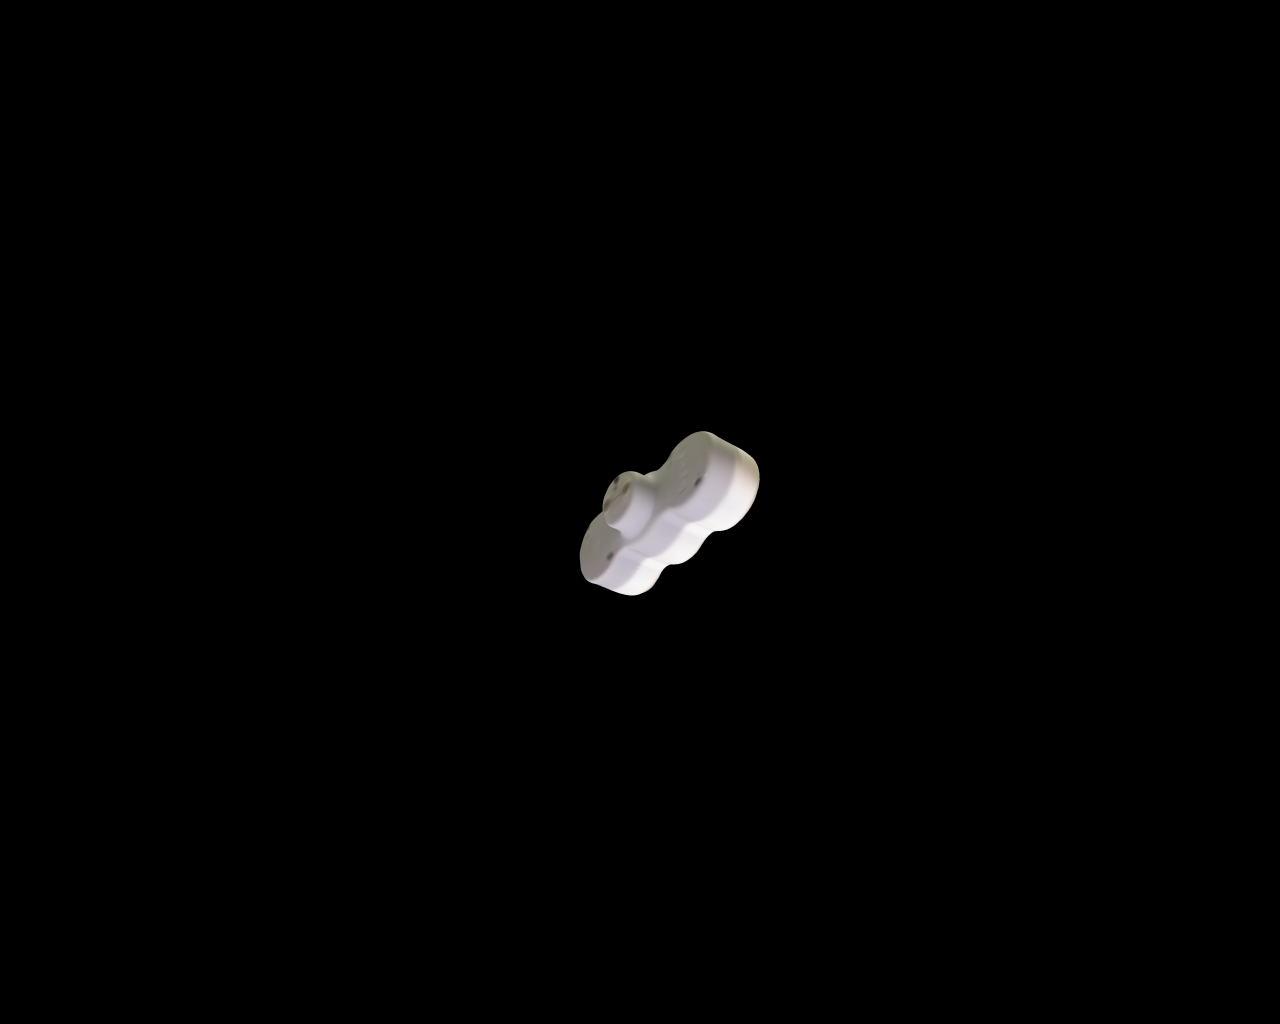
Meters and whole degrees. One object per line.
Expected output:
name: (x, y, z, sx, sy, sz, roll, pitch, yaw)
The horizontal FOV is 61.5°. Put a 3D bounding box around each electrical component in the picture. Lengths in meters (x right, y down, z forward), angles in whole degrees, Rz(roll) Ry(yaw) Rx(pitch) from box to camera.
electrical component: (0.001, -0.003, 0.650, 0.074, 0.052, 0.138, 25, -44, -28)
